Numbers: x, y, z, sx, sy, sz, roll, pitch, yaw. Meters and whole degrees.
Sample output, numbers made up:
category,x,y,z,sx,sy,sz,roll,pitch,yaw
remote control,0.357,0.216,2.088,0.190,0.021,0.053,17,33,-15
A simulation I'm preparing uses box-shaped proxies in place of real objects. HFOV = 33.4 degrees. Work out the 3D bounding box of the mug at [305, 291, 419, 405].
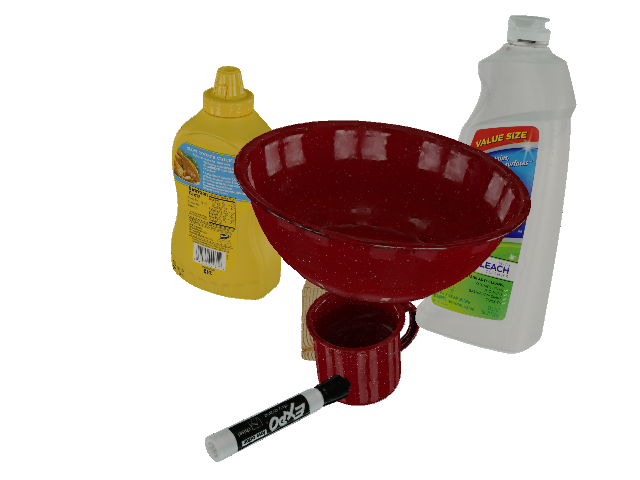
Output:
category,x,y,z,sx,sy,sz,roll,pitch,yaw
mug,0.045,0.098,1.022,0.117,0.081,0.093,-25,42,-23

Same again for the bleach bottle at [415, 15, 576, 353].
category,x,y,z,sx,sy,sz,roll,pitch,yaw
bleach bottle,0.137,-0.045,0.819,0.103,0.251,0.067,15,21,31

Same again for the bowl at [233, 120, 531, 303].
category,x,y,z,sx,sy,sz,roll,pitch,yaw
bowl,0.031,-0.012,0.589,0.162,0.055,0.162,6,27,-3

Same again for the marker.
category,x,y,z,sx,sy,sz,roll,pitch,yaw
marker,-0.027,0.124,0.760,0.120,0.020,0.020,-21,12,-33

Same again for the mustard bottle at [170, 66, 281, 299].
category,x,y,z,sx,sy,sz,roll,pitch,yaw
mustard bottle,-0.077,-0.050,0.880,0.096,0.192,0.058,18,31,25

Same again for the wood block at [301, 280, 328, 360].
category,x,y,z,sx,sy,sz,roll,pitch,yaw
wood block,0.039,0.054,1.225,0.091,0.090,0.206,4,23,7
